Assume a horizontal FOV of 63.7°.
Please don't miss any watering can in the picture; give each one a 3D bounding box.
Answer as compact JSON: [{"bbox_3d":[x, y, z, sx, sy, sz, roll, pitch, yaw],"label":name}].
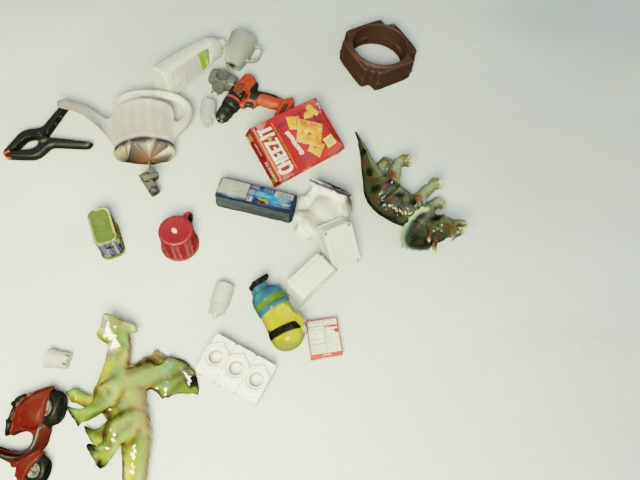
[{"bbox_3d":[-0.508,-0.300,1.356,0.348,0.102,0.229,-7,64,-10],"label":"watering can"}]

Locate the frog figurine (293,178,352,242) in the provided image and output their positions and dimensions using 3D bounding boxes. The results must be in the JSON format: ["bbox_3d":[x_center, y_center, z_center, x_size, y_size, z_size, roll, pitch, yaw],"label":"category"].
[{"bbox_3d":[0.004,-0.066,1.311,0.137,0.123,0.158,23,98,-4],"label":"frog figurine"}]

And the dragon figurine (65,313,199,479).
[{"bbox_3d":[-0.361,0.337,1.052,0.246,0.120,0.413,-31,78,-28],"label":"dragon figurine"}]
